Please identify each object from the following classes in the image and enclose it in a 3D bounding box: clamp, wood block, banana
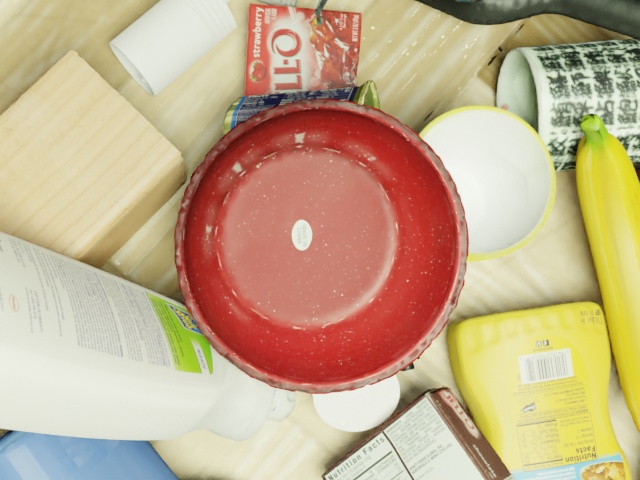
[{"bbox_3d":[0.142,-0.163,0.678,0.171,0.039,0.120,-8,45,5],"label":"clamp"},{"bbox_3d":[-0.182,0.001,0.622,0.090,0.091,0.206,44,81,1],"label":"wood block"},{"bbox_3d":[0.179,0.019,0.633,0.037,0.069,0.198,-11,98,32],"label":"banana"}]

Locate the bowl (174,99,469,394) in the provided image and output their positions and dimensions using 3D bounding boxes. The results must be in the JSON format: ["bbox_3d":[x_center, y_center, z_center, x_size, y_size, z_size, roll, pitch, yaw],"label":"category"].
[{"bbox_3d":[-0.004,0.001,0.554,0.162,0.055,0.162,-1,85,7],"label":"bowl"}]

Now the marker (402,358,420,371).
[{"bbox_3d":[0.042,0.023,0.677,0.020,0.020,0.121,-11,84,-7],"label":"marker"}]

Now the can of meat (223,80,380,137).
[{"bbox_3d":[-0.005,-0.040,0.636,0.084,0.057,0.102,-3,119,14],"label":"can of meat"}]

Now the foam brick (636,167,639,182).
[{"bbox_3d":[0.231,-0.011,0.683,0.053,0.051,0.078,-7,84,-6],"label":"foam brick"}]

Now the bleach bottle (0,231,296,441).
[{"bbox_3d":[-0.103,0.067,0.567,0.068,0.250,0.102,-42,49,22],"label":"bleach bottle"}]

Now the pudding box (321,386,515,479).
[{"bbox_3d":[0.068,0.157,0.624,0.090,0.039,0.113,-42,70,21],"label":"pudding box"}]

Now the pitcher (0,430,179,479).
[{"bbox_3d":[-0.089,0.202,0.596,0.145,0.149,0.243,-38,84,6],"label":"pitcher"}]

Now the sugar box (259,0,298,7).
[{"bbox_3d":[-0.083,-0.221,0.684,0.176,0.048,0.093,20,81,-6],"label":"sugar box"}]

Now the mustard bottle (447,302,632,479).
[{"bbox_3d":[0.139,0.138,0.652,0.096,0.058,0.191,-7,83,-10],"label":"mustard bottle"}]

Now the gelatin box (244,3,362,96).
[{"bbox_3d":[-0.012,-0.103,0.682,0.073,0.030,0.089,4,82,-5],"label":"gelatin box"}]
